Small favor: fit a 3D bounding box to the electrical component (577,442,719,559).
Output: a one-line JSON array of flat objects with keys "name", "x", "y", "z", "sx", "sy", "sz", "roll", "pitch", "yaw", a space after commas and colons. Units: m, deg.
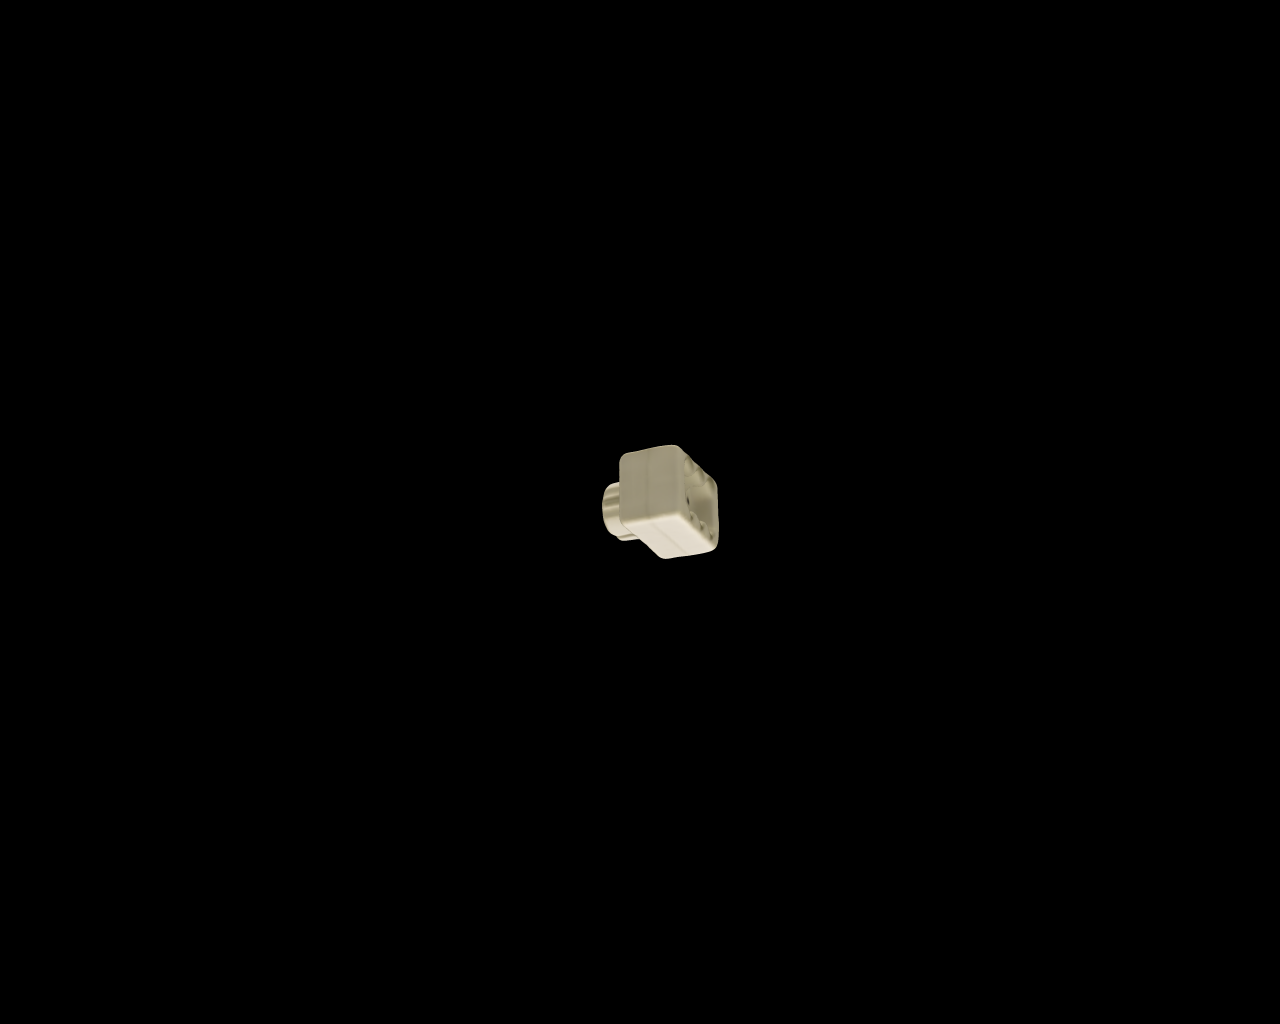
[{"name": "electrical component", "x": 0.001, "y": -0.003, "z": 0.650, "sx": 0.077, "sy": 0.047, "sz": 0.065, "roll": -9, "pitch": -24, "yaw": 22}]
